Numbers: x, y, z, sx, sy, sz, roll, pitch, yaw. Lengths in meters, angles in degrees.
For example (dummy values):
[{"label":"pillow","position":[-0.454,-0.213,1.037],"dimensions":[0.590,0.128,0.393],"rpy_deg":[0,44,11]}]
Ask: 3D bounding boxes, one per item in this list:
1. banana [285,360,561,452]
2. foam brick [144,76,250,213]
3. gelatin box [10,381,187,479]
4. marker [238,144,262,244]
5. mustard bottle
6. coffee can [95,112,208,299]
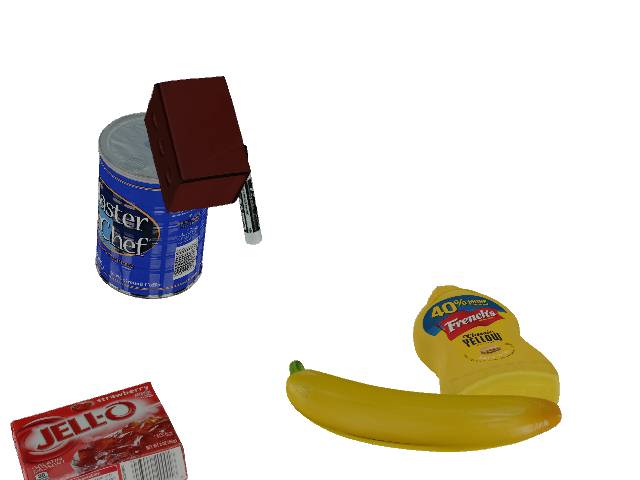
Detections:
[{"label":"banana","position":[0.054,0.109,0.702],"dimensions":[0.198,0.037,0.069],"rpy_deg":[8,33,24]},{"label":"foam brick","position":[-0.086,-0.067,0.739],"dimensions":[0.051,0.078,0.053],"rpy_deg":[-9,-20,-21]},{"label":"gelatin box","position":[-0.131,0.123,0.628],"dimensions":[0.089,0.030,0.073],"rpy_deg":[-14,27,-19]},{"label":"marker","position":[-0.082,-0.052,1.169],"dimensions":[0.020,0.121,0.020],"rpy_deg":[-6,29,3]},{"label":"mustard bottle","position":[0.136,0.092,0.959],"dimensions":[0.096,0.058,0.192],"rpy_deg":[-11,27,-7]},{"label":"coffee can","position":[-0.153,-0.032,0.980],"dimensions":[0.102,0.140,0.103],"rpy_deg":[7,39,-6]}]
